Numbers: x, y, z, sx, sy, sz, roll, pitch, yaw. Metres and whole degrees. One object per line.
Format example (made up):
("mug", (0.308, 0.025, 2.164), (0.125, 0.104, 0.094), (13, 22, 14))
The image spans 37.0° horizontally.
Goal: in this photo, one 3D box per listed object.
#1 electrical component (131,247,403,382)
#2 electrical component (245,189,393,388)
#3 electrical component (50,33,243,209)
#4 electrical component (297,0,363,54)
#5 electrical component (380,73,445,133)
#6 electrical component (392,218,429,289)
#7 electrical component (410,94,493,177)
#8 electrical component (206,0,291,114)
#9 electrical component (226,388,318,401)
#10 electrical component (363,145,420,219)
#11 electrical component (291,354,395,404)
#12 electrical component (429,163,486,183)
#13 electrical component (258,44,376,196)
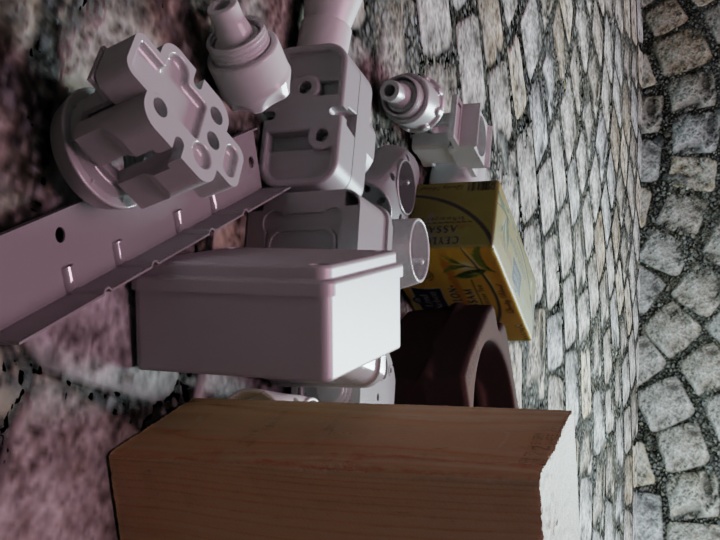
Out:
("electrical component", (-0.044, 0.020, 0.559), (0.109, 0.109, 0.056), (-14, 104, -69))
("electrical component", (-0.025, 0.013, 0.652), (0.057, 0.078, 0.113), (29, 62, -63))
("electrical component", (-0.098, -0.060, 0.477), (0.078, 0.057, 0.058), (50, 32, -37))
("electrical component", (-0.022, -0.166, 0.724), (0.044, 0.044, 0.065), (41, 56, -63))
("electrical component", (0.037, -0.139, 0.874), (0.062, 0.048, 0.048), (9, 81, -62))
("electrical component", (0.000, 0.000, 0.719), (0.079, 0.077, 0.043), (-70, 151, -43))
("electrical component", (0.081, -0.118, 0.957), (0.081, 0.064, 0.042), (46, 48, -60))
("electrical component", (-0.066, -0.122, 0.601), (0.062, 0.043, 0.043), (67, 30, -42))
("electrical component", (-0.050, 0.113, 0.629), (0.077, 0.044, 0.079), (32, 60, -65))
("electrical component", (0.018, -0.045, 0.813), (0.077, 0.044, 0.079), (-54, 138, -58))
("electrical component", (-0.011, 0.085, 0.722), (0.080, 0.051, 0.080), (-1, 90, -69))
("electrical component", (0.095, -0.067, 1.020), (0.077, 0.043, 0.079), (-68, 149, -47))
("electrical component", (-0.025, -0.088, 0.689), (0.059, 0.054, 0.095), (40, 52, -63))
